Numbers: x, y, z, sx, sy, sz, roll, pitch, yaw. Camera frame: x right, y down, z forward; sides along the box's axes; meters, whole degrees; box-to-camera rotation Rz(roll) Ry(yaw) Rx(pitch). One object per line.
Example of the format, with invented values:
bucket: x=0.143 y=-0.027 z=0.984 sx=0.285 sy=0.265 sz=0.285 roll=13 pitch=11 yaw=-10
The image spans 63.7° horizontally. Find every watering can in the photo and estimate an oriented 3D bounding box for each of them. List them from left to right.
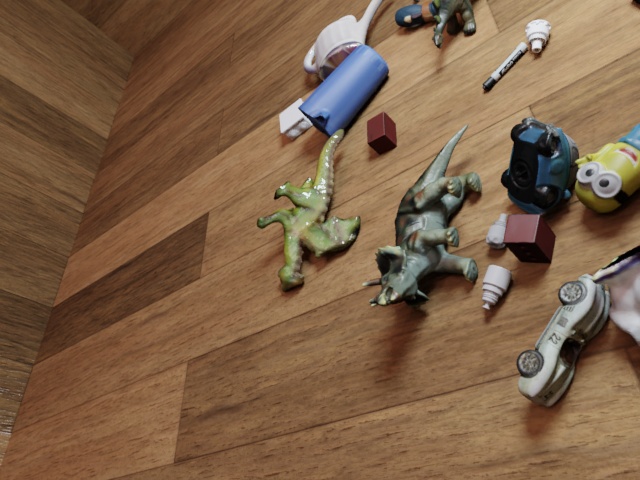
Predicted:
watering can: x=0.086 y=-0.586 z=1.490 sx=0.343 sy=0.103 sz=0.230 roll=-33 pitch=45 yaw=26

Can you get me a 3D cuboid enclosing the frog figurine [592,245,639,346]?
frog figurine: x=0.455 y=0.084 z=0.672 sx=0.136 sy=0.122 sz=0.161 roll=-33 pitch=79 yaw=14

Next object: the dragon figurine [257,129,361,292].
dragon figurine: x=0.004 y=-0.062 z=1.231 sx=0.246 sy=0.121 sz=0.410 roll=36 pitch=92 yaw=34
